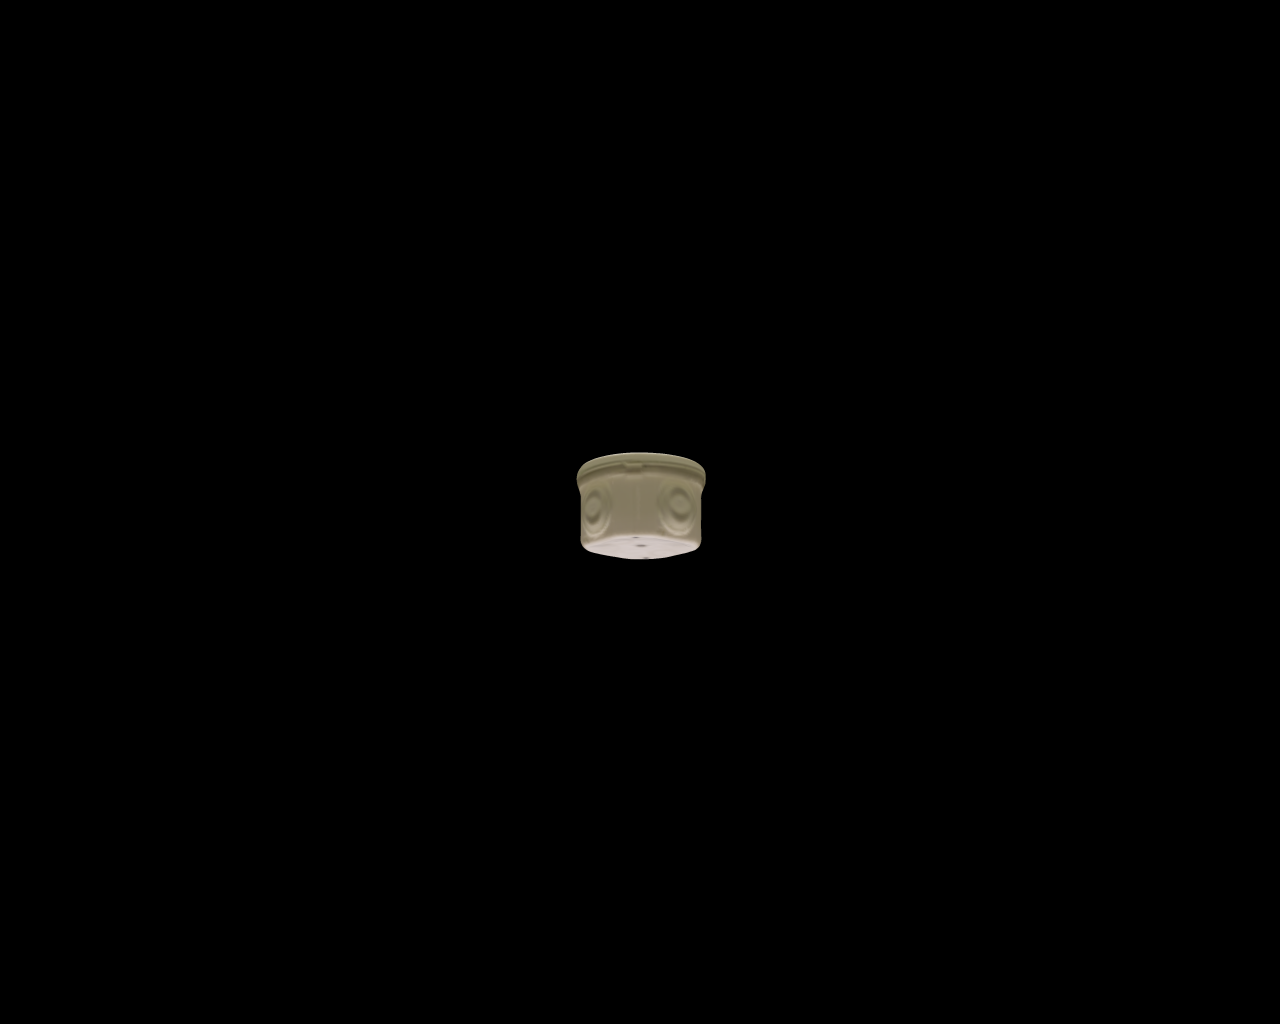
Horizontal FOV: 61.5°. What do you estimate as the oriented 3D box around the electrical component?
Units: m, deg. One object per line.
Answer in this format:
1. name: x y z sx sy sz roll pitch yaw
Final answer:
1. electrical component: 0.001 -0.003 0.650 0.080 0.051 0.080 0 -14 0
